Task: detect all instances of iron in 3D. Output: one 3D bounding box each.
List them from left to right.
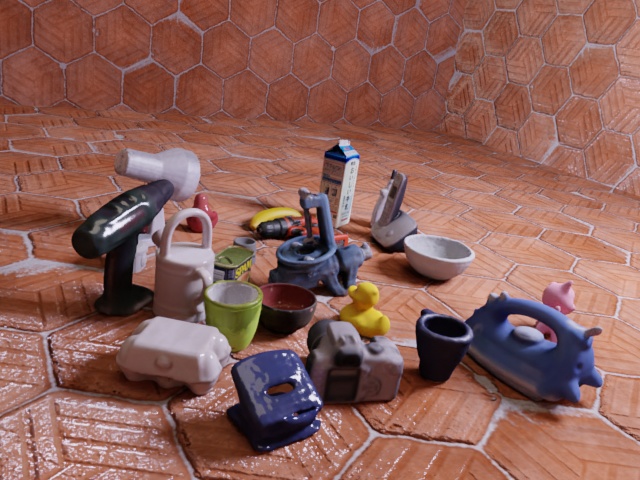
[{"bbox_3d":[0.344,0.160,0.966,0.119,0.141,0.257,-10,27,-41],"label":"iron"}]

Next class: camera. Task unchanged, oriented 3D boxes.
[{"bbox_3d":[0.040,0.169,0.873,0.143,0.101,0.136,3,21,-16],"label":"camera"}]

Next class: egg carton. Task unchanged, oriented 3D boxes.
[{"bbox_3d":[-0.209,0.166,0.824,0.150,0.069,0.107,10,20,3],"label":"egg carton"}]

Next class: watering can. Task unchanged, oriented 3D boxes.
[{"bbox_3d":[-0.237,0.036,0.984,0.172,0.194,0.101,17,22,23],"label":"watering can"}]

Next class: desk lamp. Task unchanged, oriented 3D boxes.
[{"bbox_3d":[-0.375,-0.099,1.264,0.117,0.213,0.204,25,25,37],"label":"desk lamp"}]

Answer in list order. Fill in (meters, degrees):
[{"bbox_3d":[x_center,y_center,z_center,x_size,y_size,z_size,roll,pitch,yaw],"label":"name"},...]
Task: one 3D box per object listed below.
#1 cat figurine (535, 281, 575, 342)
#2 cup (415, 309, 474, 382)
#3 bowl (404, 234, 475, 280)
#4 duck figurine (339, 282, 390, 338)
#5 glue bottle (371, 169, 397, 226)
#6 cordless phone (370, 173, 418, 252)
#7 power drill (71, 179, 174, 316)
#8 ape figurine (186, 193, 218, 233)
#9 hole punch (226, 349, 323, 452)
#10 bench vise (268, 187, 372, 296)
[{"bbox_3d":[0.463,0.133,1.121,0.067,0.118,0.128,17,22,22],"label":"cat figurine"},{"bbox_3d":[0.187,0.173,0.932,0.092,0.095,0.117,1,21,-20],"label":"cup"},{"bbox_3d":[0.271,0.048,1.336,0.167,0.075,0.167,8,20,-3],"label":"bowl"},{"bbox_3d":[0.086,0.121,1.043,0.078,0.086,0.104,-11,27,-42],"label":"duck figurine"},{"bbox_3d":[0.192,-0.113,1.598,0.078,0.173,0.037,1,21,-19],"label":"glue bottle"},{"bbox_3d":[0.200,-0.072,1.471,0.094,0.185,0.147,1,21,-20],"label":"cordless phone"},{"bbox_3d":[-0.329,0.013,0.985,0.075,0.208,0.230,14,21,14],"label":"power drill"},{"bbox_3d":[-0.289,-0.069,1.396,0.078,0.092,0.076,9,20,2],"label":"ape figurine"},{"bbox_3d":[-0.055,0.205,0.749,0.109,0.091,0.100,-7,25,-37],"label":"hole punch"},{"bbox_3d":[0.003,0.000,1.143,0.208,0.220,0.121,-9,26,-39],"label":"bench vise"}]
